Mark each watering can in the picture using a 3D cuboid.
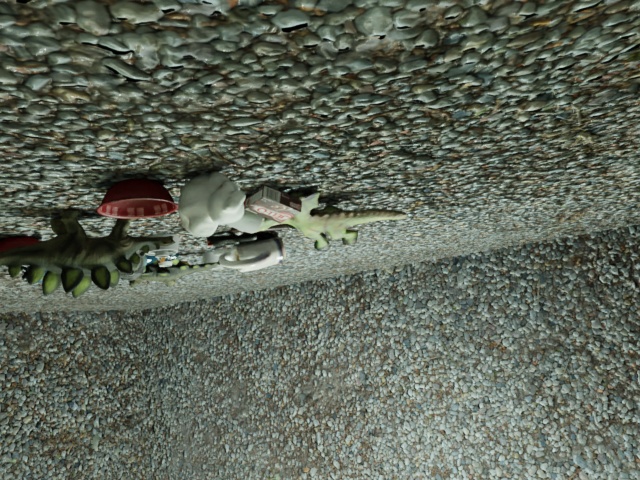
[{"bbox_3d":[-0.248,0.044,1.792,0.225,0.103,0.349,-11,11,-21],"label":"watering can"}]

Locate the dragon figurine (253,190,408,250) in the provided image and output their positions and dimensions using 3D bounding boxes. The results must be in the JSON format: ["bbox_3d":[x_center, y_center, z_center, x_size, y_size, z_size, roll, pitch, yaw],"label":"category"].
[{"bbox_3d":[0.004,-0.068,1.358,0.408,0.124,0.240,-12,-20,21],"label":"dragon figurine"}]

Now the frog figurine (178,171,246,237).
[{"bbox_3d":[-0.221,-0.070,1.041,0.122,0.138,0.160,30,-6,-23],"label":"frog figurine"}]
